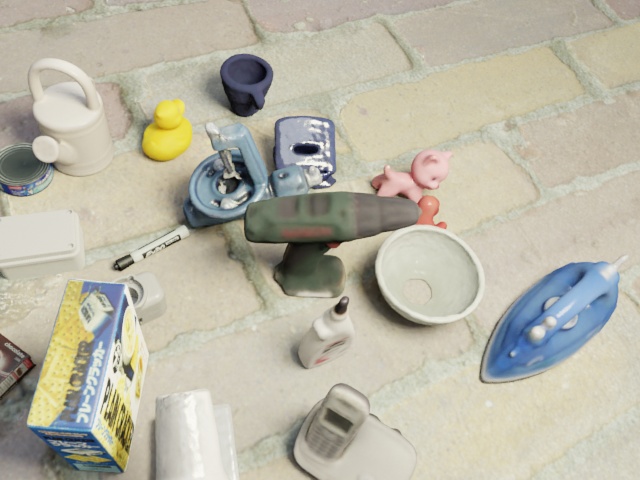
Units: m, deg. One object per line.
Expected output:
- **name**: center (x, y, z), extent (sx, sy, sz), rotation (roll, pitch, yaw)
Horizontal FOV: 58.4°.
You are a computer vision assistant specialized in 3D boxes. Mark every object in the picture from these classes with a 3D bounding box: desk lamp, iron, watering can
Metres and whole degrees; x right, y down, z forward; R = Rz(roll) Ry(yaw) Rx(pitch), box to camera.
- **desk lamp**: center (-0.139, 0.258, 0.620), extent (0.118, 0.213, 0.203), rotation (-6, 59, -13)
- **iron**: center (0.347, 0.112, 0.837), extent (0.259, 0.141, 0.118), rotation (-32, 68, -25)
- **watering can**: center (-0.378, -0.187, 0.868), extent (0.101, 0.194, 0.172), rotation (-9, 60, -15)

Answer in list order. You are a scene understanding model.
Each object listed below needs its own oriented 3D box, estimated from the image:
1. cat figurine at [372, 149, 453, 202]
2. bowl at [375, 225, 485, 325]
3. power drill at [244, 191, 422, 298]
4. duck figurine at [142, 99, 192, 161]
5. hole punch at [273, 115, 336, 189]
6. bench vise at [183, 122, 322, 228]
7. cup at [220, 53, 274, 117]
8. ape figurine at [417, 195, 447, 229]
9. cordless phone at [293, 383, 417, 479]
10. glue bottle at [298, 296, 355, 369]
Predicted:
- **cat figurine**: center (0.159, -0.111, 0.958), extent (0.128, 0.118, 0.067), rotation (-4, 59, -12)
- **bowl**: center (0.160, 0.064, 0.875), extent (0.167, 0.075, 0.167), rotation (5, 58, -7)
- **power drill**: center (0.007, 0.003, 0.807), extent (0.230, 0.208, 0.075), rotation (2, 58, -8)
- **duck figurine**: center (-0.256, -0.191, 0.955), extent (0.077, 0.086, 0.105), rotation (25, 58, 7)
- **hole punch**: center (-0.024, -0.147, 0.965), extent (0.109, 0.091, 0.101), rotation (-2, 59, -11)
- **bench vise**: center (-0.103, -0.108, 0.850), extent (0.208, 0.220, 0.121), rotation (-24, 65, -22)
- **cup**: center (-0.125, -0.257, 1.014), extent (0.092, 0.095, 0.117), rotation (-18, 63, -19)
- **ape figurine**: center (0.169, -0.038, 0.929), extent (0.076, 0.092, 0.077), rotation (-28, 66, -24)
- **cordless phone**: center (0.050, 0.240, 0.680), extent (0.147, 0.185, 0.094), rotation (26, 58, 7)
- **glue bottle**: center (0.016, 0.117, 0.758), extent (0.078, 0.173, 0.037), rotation (-23, 65, -22)
